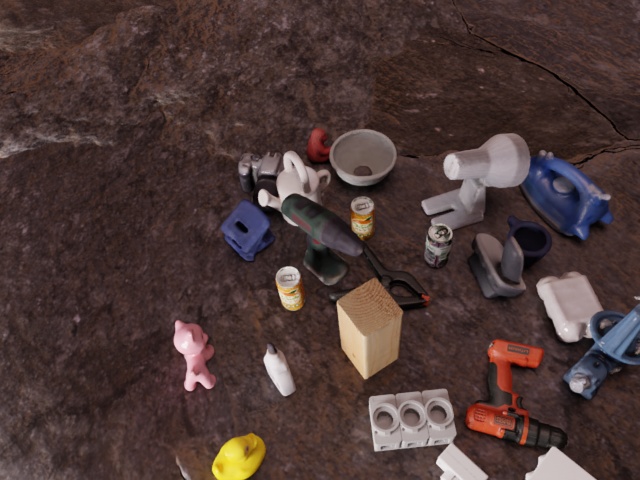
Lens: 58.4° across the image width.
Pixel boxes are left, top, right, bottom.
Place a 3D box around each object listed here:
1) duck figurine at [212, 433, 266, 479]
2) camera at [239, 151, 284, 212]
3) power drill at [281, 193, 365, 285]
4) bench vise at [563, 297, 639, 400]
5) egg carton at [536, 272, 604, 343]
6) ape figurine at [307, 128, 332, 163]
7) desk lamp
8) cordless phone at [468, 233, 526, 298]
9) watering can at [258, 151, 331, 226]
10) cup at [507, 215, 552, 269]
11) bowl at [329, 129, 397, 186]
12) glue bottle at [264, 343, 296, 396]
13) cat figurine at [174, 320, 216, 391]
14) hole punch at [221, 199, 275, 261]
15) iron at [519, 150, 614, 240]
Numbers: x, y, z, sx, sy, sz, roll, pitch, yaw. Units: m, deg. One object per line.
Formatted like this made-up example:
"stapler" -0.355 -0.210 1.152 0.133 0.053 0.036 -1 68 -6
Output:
"duck figurine" -0.153 0.394 1.052 0.105 0.086 0.077 -33 60 -16
"camera" -0.137 -0.145 1.401 0.143 0.101 0.137 7 57 9
"power drill" 0.011 0.004 1.226 0.076 0.209 0.229 -40 62 -20
"bench vise" 0.549 0.200 1.049 0.121 0.220 0.208 24 61 19
"egg carton" 0.519 0.138 1.184 0.107 0.069 0.150 -11 56 -3
"ape figurine" -0.001 -0.247 1.464 0.076 0.092 0.077 -23 58 -11
"desk lamp" 0.348 -0.132 1.289 0.203 0.214 0.117 -18 57 -8
"cordless phone" 0.381 0.027 1.198 0.094 0.185 0.147 -18 57 -8
"watering can" -0.055 -0.121 1.323 0.100 0.194 0.173 33 64 23
"cup" 0.443 0.010 1.259 0.092 0.095 0.117 -24 58 -11
"bowl" 0.107 -0.193 1.431 0.167 0.075 0.167 -2 56 3
"glue bottle" -0.082 0.238 1.099 0.037 0.173 0.078 -29 59 -14
"cat figurine" -0.256 0.225 1.153 0.067 0.118 0.127 -11 56 -3
"hole punch" -0.169 -0.024 1.329 0.101 0.091 0.108 -39 62 -20
"iron" 0.553 -0.129 1.315 0.119 0.141 0.257 -30 59 -15
